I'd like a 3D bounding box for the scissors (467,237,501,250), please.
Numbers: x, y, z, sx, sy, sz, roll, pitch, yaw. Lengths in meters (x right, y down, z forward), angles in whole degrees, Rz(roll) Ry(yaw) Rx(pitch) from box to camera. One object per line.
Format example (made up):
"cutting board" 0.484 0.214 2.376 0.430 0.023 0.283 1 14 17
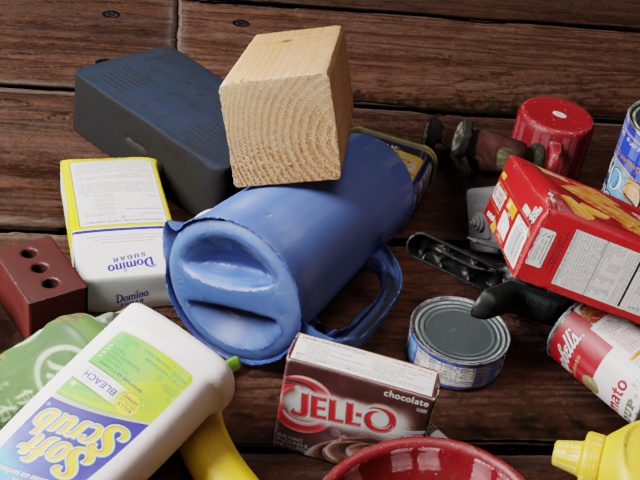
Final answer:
"scissors" 0.238 0.034 0.985 0.201 0.016 0.096 5 34 -25

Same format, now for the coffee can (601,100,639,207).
"coffee can" 0.333 -0.054 1.052 0.102 0.140 0.103 6 37 -4

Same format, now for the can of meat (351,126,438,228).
"can of meat" 0.058 -0.063 1.079 0.102 0.057 0.083 18 39 12

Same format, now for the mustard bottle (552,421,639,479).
"mustard bottle" 0.254 0.167 0.724 0.192 0.058 0.096 11 39 19

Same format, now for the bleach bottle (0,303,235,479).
"bleach bottle" -0.171 0.157 0.703 0.103 0.068 0.250 33 57 15

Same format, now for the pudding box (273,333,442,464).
"pudding box" 0.026 0.125 0.790 0.113 0.090 0.039 13 36 6

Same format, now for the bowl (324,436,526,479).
"bowl" 0.070 0.208 0.706 0.162 0.055 0.162 -1 39 1

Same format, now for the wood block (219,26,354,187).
"wood block" -0.023 -0.124 0.945 0.091 0.090 0.206 -5 21 7

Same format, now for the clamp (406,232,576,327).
"clamp" 0.156 0.037 0.935 0.171 0.039 0.120 13 27 -44

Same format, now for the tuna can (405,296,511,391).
"tuna can" 0.116 0.088 0.906 0.086 0.034 0.086 6 36 -4

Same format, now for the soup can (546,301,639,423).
"soup can" 0.249 0.101 0.887 0.068 0.068 0.102 -19 45 -32

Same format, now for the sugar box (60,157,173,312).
"sugar box" -0.181 -0.008 0.967 0.093 0.048 0.176 -4 42 -16

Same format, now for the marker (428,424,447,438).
"marker" 0.075 0.144 0.834 0.020 0.020 0.121 -23 47 -36

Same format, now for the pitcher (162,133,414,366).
"pitcher" -0.006 0.001 0.929 0.145 0.149 0.242 -11 18 37

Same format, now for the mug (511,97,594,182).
"mug" 0.243 -0.094 1.138 0.093 0.081 0.117 13 36 5

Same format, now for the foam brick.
"foam brick" -0.231 0.042 0.881 0.052 0.051 0.078 -18 44 -32

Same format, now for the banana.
"banana" -0.069 0.149 0.782 0.069 0.037 0.198 -6 39 -16

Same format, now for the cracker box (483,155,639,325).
"cracker box" 0.260 0.010 0.917 0.213 0.072 0.164 20 18 -7
